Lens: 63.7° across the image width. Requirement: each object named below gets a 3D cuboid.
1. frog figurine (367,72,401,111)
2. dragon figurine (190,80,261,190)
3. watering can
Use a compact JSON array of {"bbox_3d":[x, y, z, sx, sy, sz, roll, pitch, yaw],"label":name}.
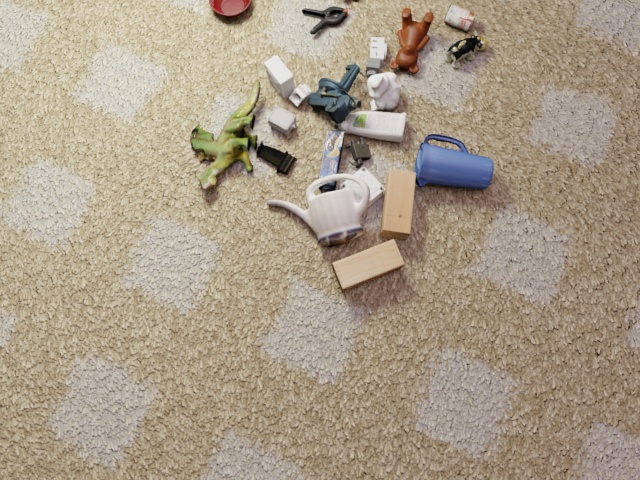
[{"bbox_3d":[0.221,-0.517,1.759,0.123,0.157,0.139,26,77,6],"label":"frog figurine"},{"bbox_3d":[-0.333,-0.358,1.755,0.243,0.120,0.416,2,72,10],"label":"dragon figurine"},{"bbox_3d":[0.005,-0.084,1.665,0.346,0.104,0.225,-16,84,18],"label":"watering can"}]
